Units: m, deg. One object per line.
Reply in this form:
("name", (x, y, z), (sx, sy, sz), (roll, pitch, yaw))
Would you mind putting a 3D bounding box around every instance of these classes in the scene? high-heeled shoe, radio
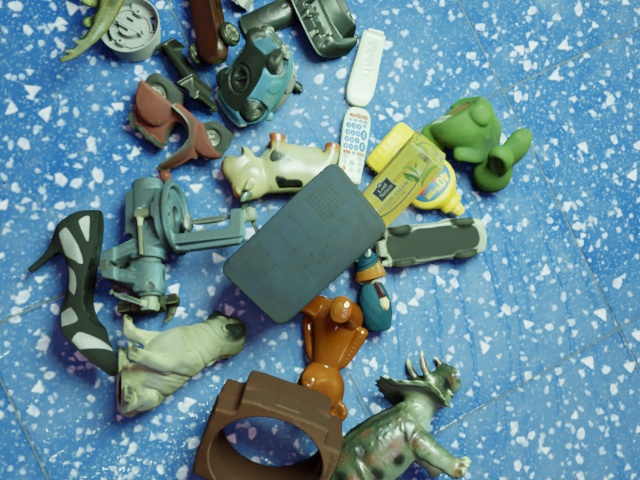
("high-heeled shoe", (-0.345, 0.076, 0.840), (0.145, 0.086, 0.249), (-38, 86, -9))
("radio", (-0.019, 0.007, 0.796), (0.229, 0.073, 0.131), (-43, 90, 8))

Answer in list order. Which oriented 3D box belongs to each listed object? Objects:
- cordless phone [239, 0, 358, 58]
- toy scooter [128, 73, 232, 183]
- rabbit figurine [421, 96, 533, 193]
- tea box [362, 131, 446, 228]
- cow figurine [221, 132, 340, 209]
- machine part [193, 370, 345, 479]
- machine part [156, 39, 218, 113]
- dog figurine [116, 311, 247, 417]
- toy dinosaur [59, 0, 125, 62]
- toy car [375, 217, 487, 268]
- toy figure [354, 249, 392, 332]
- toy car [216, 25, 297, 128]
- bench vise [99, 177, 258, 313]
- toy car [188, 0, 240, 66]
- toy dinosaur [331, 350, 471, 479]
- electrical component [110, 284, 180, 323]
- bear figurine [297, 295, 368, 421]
("cordless phone", (-0.039, -0.371, 0.938), (0.184, 0.089, 0.146), (-24, 90, 1))
("toy scooter", (-0.247, -0.174, 0.883), (0.184, 0.075, 0.135), (41, 98, 2))
("rabbit figurine", (0.292, -0.162, 0.938), (0.121, 0.159, 0.170), (-41, 108, -19))
("tea box", (0.123, -0.088, 0.882), (0.068, 0.098, 0.169), (41, 118, -4))
("cow figurine", (-0.068, -0.110, 0.903), (0.195, 0.085, 0.127), (7, 78, -9))
("machine part", (-0.078, 0.312, 0.824), (0.201, 0.087, 0.201), (20, 110, -3))
("machine part", (-0.222, -0.277, 0.896), (0.039, 0.084, 0.139), (-38, 74, 16))
("dog figurine", (-0.217, 0.200, 0.854), (0.190, 0.121, 0.172), (5, 123, -28))
("toy dinosaur", (-0.325, -0.494, 0.872), (0.199, 0.105, 0.471), (-1, 71, 5))
("toy car", (0.196, 0.004, 0.946), (0.202, 0.056, 0.073), (-8, 93, -8))
("toy figure", (0.086, 0.079, 0.919), (0.064, 0.058, 0.154), (-11, 87, 24))
("toy car", (-0.094, -0.268, 0.895), (0.109, 0.103, 0.161), (51, 120, 21))
("bench vise", (-0.216, -0.002, 0.835), (0.241, 0.128, 0.224), (-8, 60, 4))
("toy car", (-0.188, -0.387, 0.900), (0.089, 0.053, 0.202), (-21, 75, 34))
("toy dinosaur", (0.093, 0.356, 0.875), (0.405, 0.131, 0.192), (-41, 80, -5))
("electrical component", (-0.281, 0.099, 0.872), (0.102, 0.045, 0.078), (-14, 59, -12))
("bear figurine", (-0.001, 0.188, 0.868), (0.120, 0.131, 0.196), (12, 77, 30))
